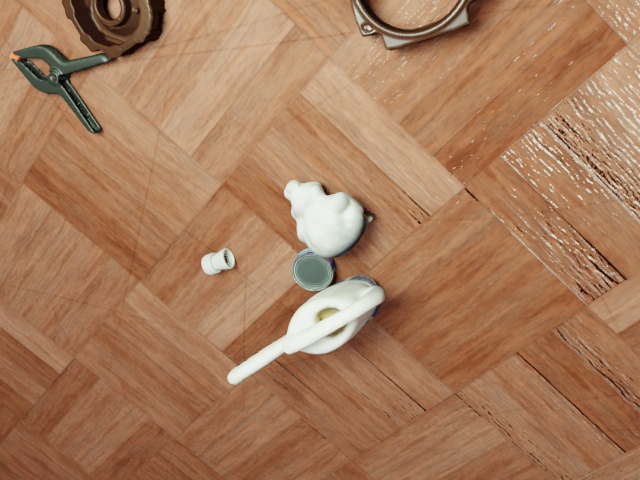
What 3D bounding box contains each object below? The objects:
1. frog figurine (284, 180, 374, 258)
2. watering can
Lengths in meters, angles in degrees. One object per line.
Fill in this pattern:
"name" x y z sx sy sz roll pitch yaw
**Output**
"frog figurine" 0.003 -0.048 0.954 0.158 0.125 0.135 41 136 -20
"watering can" -0.011 0.167 0.995 0.344 0.226 0.104 -32 85 25
